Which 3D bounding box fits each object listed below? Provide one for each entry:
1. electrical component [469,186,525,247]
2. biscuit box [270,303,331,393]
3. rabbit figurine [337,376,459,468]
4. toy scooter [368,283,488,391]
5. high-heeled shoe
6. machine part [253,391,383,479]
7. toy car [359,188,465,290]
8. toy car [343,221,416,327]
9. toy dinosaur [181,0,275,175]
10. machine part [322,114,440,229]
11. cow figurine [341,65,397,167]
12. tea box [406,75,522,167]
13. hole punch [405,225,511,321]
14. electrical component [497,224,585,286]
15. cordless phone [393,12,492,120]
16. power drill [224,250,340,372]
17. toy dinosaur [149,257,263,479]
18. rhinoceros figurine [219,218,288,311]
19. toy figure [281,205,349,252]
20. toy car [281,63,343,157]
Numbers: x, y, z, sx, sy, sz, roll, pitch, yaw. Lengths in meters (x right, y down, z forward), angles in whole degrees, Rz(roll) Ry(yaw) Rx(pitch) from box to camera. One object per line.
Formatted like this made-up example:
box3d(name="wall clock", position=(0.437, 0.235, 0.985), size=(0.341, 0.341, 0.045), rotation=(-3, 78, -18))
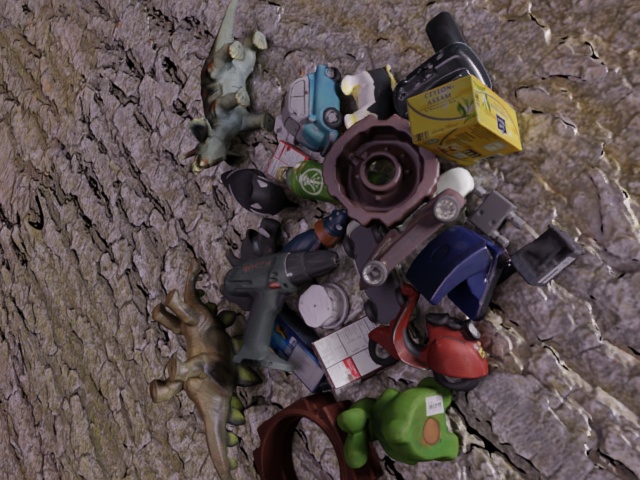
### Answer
box3d(name="electrical component", position=(0.254, -0.036, 0.794), size=(0.094, 0.021, 0.063), rotation=(49, 114, 30))
box3d(name="biscuit box", position=(-0.045, 0.186, 0.977), size=(0.203, 0.062, 0.059), rotation=(40, 111, 34))
box3d(name="rabbit figurine", position=(0.099, 0.286, 0.814), size=(0.170, 0.159, 0.121), rotation=(-18, 84, 51))
box3d(name="toy scooter", position=(0.160, 0.137, 0.791), size=(0.184, 0.075, 0.135), rotation=(12, 106, 26))
box3d(name="high-heeled shoe", position=(-0.150, -0.099, 1.040), size=(0.249, 0.145, 0.086), rotation=(20, 96, 36))
box3d(name="machine part", position=(-0.011, 0.378, 0.914), size=(0.201, 0.087, 0.201), rotation=(-40, 64, 27))
box3d(name="toy car", position=(0.129, -0.001, 0.795), size=(0.202, 0.089, 0.053), rotation=(-42, 87, 12))
box3d(name="toy car", position=(0.098, 0.053, 0.886), size=(0.073, 0.056, 0.202), rotation=(-27, 70, 26))
box3d(name="toy dinosaur", position=(-0.202, -0.316, 1.131), size=(0.192, 0.131, 0.404), rotation=(-14, 71, 36))
box3d(name="machine part", position=(0.094, -0.104, 0.830), size=(0.180, 0.056, 0.179), rotation=(-2, 82, 15))
box3d(name="cow figurine", position=(0.095, -0.208, 0.913), size=(0.098, 0.068, 0.167), rotation=(-12, 78, 30))
box3d(name="tea box", position=(0.206, -0.160, 0.753), size=(0.098, 0.169, 0.068), rotation=(-13, 76, 35))
box3d(name="hole punch", position=(0.190, 0.039, 0.764), size=(0.142, 0.092, 0.115), rotation=(-118, 46, -73))
box3d(name="electrical component", position=(0.289, 0.035, 0.726), size=(0.119, 0.074, 0.048), rotation=(-46, 59, 20))
box3d(name="cordless phone", position=(0.177, -0.272, 0.860), size=(0.146, 0.088, 0.184), rotation=(-32, 55, 33))
box3d(name="power drill", position=(-0.075, 0.119, 0.924), size=(0.232, 0.086, 0.207), rotation=(-3, 78, 32))
box3d(name="toy dinosaur", position=(-0.206, 0.248, 1.003), size=(0.105, 0.198, 0.471), rotation=(-33, 55, 41))
box3d(name="rhinoceros figurine", position=(-0.127, 0.047, 1.050), size=(0.112, 0.073, 0.190), rotation=(23, 100, 39))
box3d(name="toy figure", position=(-0.003, -0.005, 0.971), size=(0.154, 0.057, 0.064), rotation=(-34, 71, 25))
box3d(name="toy car", position=(-0.018, -0.235, 0.959), size=(0.109, 0.103, 0.161), rotation=(142, 129, -73))
